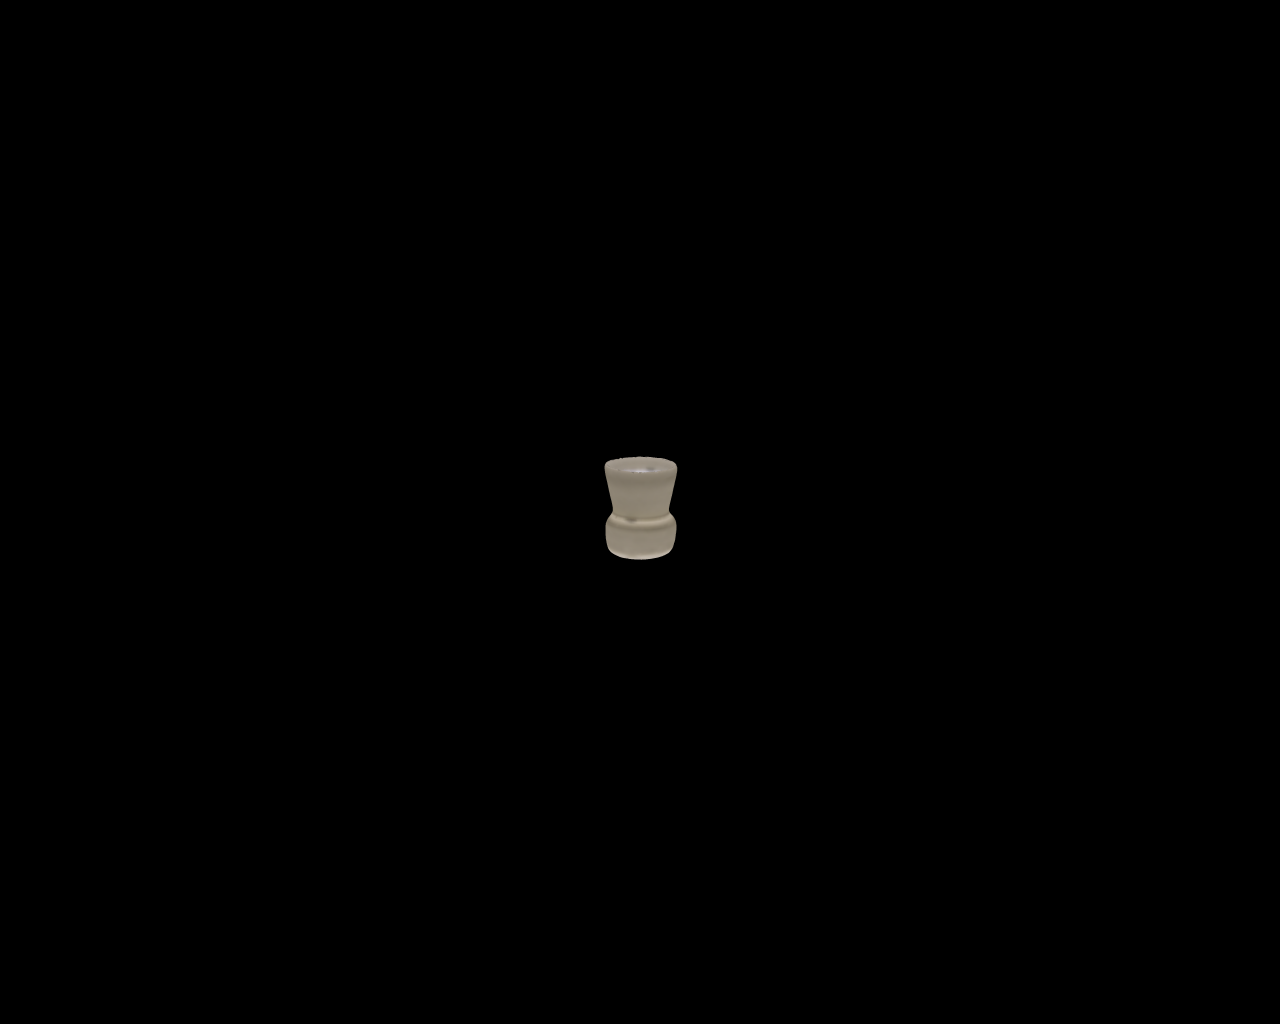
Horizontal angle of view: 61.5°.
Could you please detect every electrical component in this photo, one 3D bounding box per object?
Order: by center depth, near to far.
[{"bbox_3d":[0.001,-0.003,0.650,0.045,0.055,0.045,0,15,0],"label":"electrical component"}]
